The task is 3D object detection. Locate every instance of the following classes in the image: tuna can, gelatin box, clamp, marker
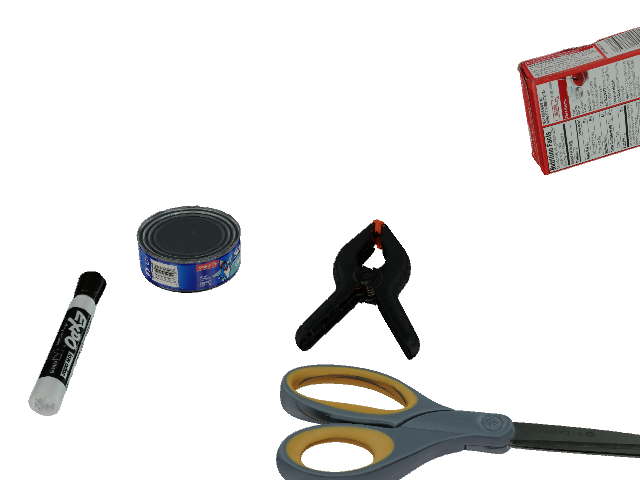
[{"bbox_3d":[-0.109,0.007,0.890,0.086,0.034,0.086,1,33,-1],"label":"tuna can"},{"bbox_3d":[0.177,-0.090,0.687,0.089,0.073,0.030,-17,37,3],"label":"gelatin box"},{"bbox_3d":[0.056,0.051,1.066,0.120,0.171,0.039,14,-37,14],"label":"clamp"},{"bbox_3d":[-0.159,0.061,0.680,0.020,0.020,0.121,0,38,6],"label":"marker"}]

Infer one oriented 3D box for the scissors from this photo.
[{"bbox_3d":[0.067,0.099,0.497,0.202,0.016,0.096,12,32,21],"label":"scissors"}]
